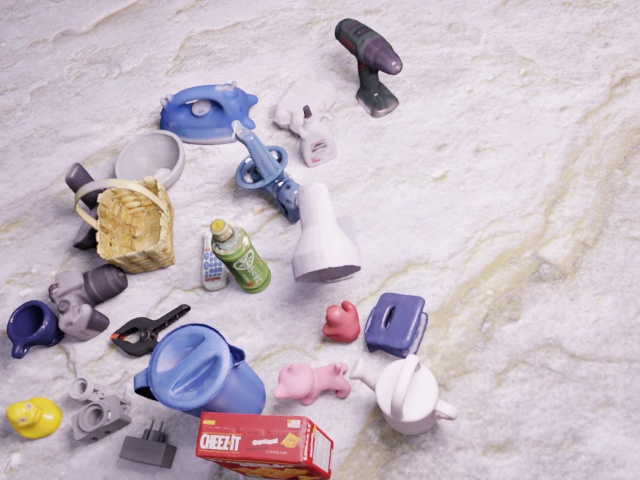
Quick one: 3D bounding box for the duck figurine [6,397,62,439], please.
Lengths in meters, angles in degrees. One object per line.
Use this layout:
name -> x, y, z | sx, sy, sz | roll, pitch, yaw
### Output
duck figurine -> -0.555, 0.330, 1.081 | 0.104, 0.086, 0.077 | 6, 64, 16

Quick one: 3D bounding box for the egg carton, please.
egg carton -> -0.032, -0.310, 1.318 | 0.107, 0.069, 0.150 | 27, 71, 24

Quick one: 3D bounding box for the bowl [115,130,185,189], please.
bowl -> -0.377, -0.166, 1.315 | 0.167, 0.075, 0.167 | -5, 61, 10

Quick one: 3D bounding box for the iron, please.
iron -> -0.280, -0.306, 1.330 | 0.258, 0.142, 0.118 | -5, 61, 10

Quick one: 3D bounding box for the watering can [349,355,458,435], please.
watering can -> 0.131, 0.242, 0.911 | 0.172, 0.194, 0.101 | -2, 62, 12

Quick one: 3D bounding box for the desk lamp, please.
desk lamp -> 0.010, 0.004, 1.056 | 0.118, 0.214, 0.203 | -13, 60, 6

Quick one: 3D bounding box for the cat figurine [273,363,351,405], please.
cat figurine -> -0.016, 0.239, 0.990 | 0.127, 0.118, 0.067 | -16, 60, 4

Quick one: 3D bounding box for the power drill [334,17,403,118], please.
power drill -> 0.115, -0.368, 1.236 | 0.075, 0.209, 0.229 | -33, 60, -6

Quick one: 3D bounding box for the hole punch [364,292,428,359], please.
hole punch -> 0.133, 0.150, 1.020 | 0.100, 0.091, 0.109 | 15, 67, 20

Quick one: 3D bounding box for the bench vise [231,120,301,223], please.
bench vise -> -0.093, -0.147, 1.157 | 0.206, 0.220, 0.121 | 21, 69, 22

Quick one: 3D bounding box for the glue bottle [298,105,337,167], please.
glue bottle -> -0.013, -0.224, 1.207 | 0.078, 0.173, 0.037 | -26, 60, -2

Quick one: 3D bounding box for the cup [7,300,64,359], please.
cup -> -0.566, 0.191, 1.153 | 0.091, 0.095, 0.118 | 5, 63, 15

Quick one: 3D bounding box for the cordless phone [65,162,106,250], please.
cordless phone -> -0.508, -0.070, 1.228 | 0.094, 0.185, 0.147 | 8, 64, 17

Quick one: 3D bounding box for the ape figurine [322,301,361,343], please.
ape figurine -> 0.036, 0.145, 1.044 | 0.078, 0.092, 0.076 | -33, 60, -6

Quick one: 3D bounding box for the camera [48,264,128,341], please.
camera -> -0.469, 0.110, 1.172 | 0.137, 0.101, 0.143 | -26, 60, -2
